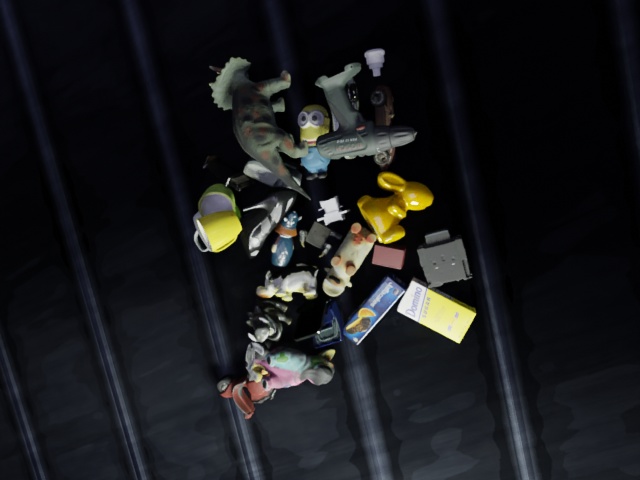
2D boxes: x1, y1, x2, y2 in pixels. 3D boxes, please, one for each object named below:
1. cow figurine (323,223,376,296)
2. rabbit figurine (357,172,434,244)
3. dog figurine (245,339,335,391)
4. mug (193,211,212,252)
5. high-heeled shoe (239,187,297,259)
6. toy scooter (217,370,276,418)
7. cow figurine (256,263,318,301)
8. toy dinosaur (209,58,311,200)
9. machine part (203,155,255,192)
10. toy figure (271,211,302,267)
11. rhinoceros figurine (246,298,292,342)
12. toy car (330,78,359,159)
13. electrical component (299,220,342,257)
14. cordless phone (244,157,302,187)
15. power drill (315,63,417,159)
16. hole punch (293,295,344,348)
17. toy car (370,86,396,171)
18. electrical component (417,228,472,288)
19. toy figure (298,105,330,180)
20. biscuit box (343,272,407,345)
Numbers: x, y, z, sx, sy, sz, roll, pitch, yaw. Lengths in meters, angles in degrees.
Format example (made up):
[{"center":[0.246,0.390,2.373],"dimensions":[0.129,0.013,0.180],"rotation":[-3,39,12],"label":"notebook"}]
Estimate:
[{"center":[0.067,0.054,1.366],"dimensions":[0.085,0.127,0.195],"rotation":[30,91,6],"label":"cow figurine"},{"center":[0.188,-0.090,1.319],"dimensions":[0.173,0.122,0.162],"rotation":[-28,83,3],"label":"rabbit figurine"},{"center":[-0.068,0.327,1.432],"dimensions":[0.192,0.219,0.108],"rotation":[25,107,55],"label":"dog figurine"},{"center":[-0.300,-0.027,1.458],"dimensions":[0.109,0.081,0.107],"rotation":[-40,79,26],"label":"mug"},{"center":[-0.133,-0.044,1.393],"dimensions":[0.145,0.248,0.086],"rotation":[-19,61,-18],"label":"high-heeled shoe"},{"center":[-0.193,0.427,1.509],"dimensions":[0.184,0.075,0.135],"rotation":[-24,92,20],"label":"toy scooter"},{"center":[-0.088,0.109,1.425],"dimensions":[0.167,0.068,0.098],"rotation":[-3,70,12],"label":"cow figurine"},{"center":[-0.148,-0.278,1.286],"dimensions":[0.192,0.131,0.405],"rotation":[-11,73,-22],"label":"toy dinosaur"},{"center":[-0.243,-0.177,1.419],"dimensions":[0.139,0.084,0.039],"rotation":[34,132,15],"label":"machine part"},{"center":[-0.094,-0.007,1.413],"dimensions":[0.058,0.064,0.154],"rotation":[18,105,18],"label":"toy figure"},{"center":[-0.137,0.206,1.401],"dimensions":[0.112,0.190,0.073],"rotation":[34,103,-14],"label":"rhinoceros figurine"},{"center":[0.064,-0.301,1.326],"dimensions":[0.074,0.056,0.201],"rotation":[-7,99,8],"label":"toy car"},{"center":[-0.004,-0.006,1.400],"dimensions":[0.102,0.045,0.078],"rotation":[34,107,6],"label":"electrical component"},{"center":[-0.140,-0.129,1.388],"dimensions":[0.146,0.089,0.184],"rotation":[22,117,-11],"label":"cordless phone"},{"center":[0.088,-0.292,1.229],"dimensions":[0.232,0.086,0.207],"rotation":[-15,101,22],"label":"power drill"},{"center":[0.001,0.216,1.404],"dimensions":[0.092,0.116,0.142],"rotation":[30,142,-28],"label":"hole punch"},{"center":[0.158,-0.267,1.290],"dimensions":[0.053,0.089,0.202],"rotation":[-2,98,18],"label":"toy car"},{"center":[0.304,0.041,1.326],"dimensions":[0.115,0.058,0.134],"rotation":[-17,96,14],"label":"electrical component"},{"center":[-0.014,-0.245,1.343],"dimensions":[0.082,0.089,0.180],"rotation":[-8,108,-5],"label":"toy figure"},{"center":[0.139,0.175,1.388],"dimensions":[0.063,0.059,0.202],"rotation":[40,107,4],"label":"biscuit box"}]
